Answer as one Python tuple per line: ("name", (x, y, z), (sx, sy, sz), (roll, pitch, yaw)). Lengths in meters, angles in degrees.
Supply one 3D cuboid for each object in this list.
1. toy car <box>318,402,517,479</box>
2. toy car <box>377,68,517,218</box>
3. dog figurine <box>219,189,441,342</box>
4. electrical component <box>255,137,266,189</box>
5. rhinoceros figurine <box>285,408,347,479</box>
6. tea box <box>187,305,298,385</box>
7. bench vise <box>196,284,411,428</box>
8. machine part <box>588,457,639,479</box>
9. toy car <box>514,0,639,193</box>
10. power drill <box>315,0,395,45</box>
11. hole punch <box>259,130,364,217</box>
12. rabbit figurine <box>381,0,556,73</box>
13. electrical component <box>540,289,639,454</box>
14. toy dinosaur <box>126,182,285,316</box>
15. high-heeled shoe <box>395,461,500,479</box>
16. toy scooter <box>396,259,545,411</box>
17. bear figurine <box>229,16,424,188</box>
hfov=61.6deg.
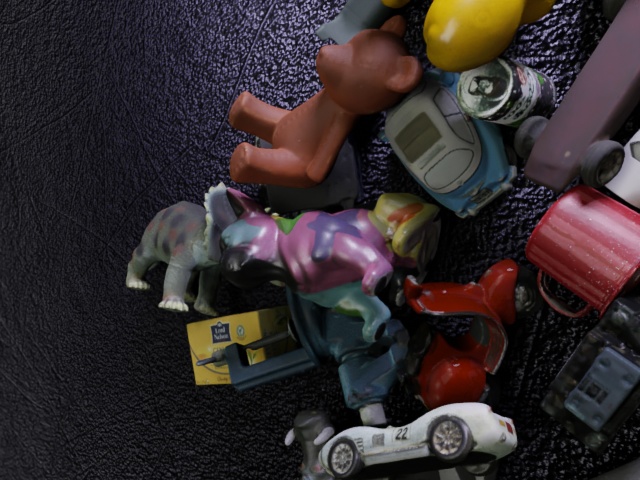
("toy car", (0.089, 0.203, 0.526), (0.202, 0.073, 0.056), (-25, 46, 31))
("toy car", (0.117, -0.102, 0.545), (0.109, 0.103, 0.162), (-40, 66, 36))
("dog figurine", (-0.001, -0.002, 0.588), (0.219, 0.191, 0.108), (26, 146, 26))
("electrical component", (-0.073, -0.126, 0.734), (0.045, 0.078, 0.102), (8, 105, 16))
("rhinoceros figurine", (0.016, 0.296, 0.655), (0.073, 0.112, 0.190), (-14, 92, 43))
("tea box", (-0.115, 0.156, 0.786), (0.170, 0.068, 0.098), (-18, 81, 41))
("bench vise", (-0.013, 0.129, 0.636), (0.241, 0.128, 0.223), (-20, 70, 9))
("machine part", (0.289, 0.209, 0.432), (0.243, 0.079, 0.079), (-46, 64, 34))
("toy car", (0.243, -0.130, 0.443), (0.089, 0.053, 0.202), (40, 105, 48))
("power drill", (0.096, -0.267, 0.568), (0.232, 0.086, 0.207), (50, 127, 24))
("hole punch", (-0.005, -0.088, 0.675), (0.116, 0.092, 0.142), (-9, 84, 11))
("rabbit figurine", (0.122, -0.214, 0.446), (0.162, 0.121, 0.173), (-4, 67, 0))
("electrical component", (0.240, 0.102, 0.431), (0.058, 0.134, 0.114), (37, 118, 34))
("toy dinosaur", (-0.206, 0.005, 0.831), (0.405, 0.131, 0.192), (13, 83, 48))
("high-heeled shoe", (0.172, 0.317, 0.552), (0.145, 0.086, 0.248), (-31, 79, 23))
("toy scooter", (0.128, 0.095, 0.529), (0.075, 0.135, 0.183), (-117, 44, -67))
("bear figurine", (0.002, -0.139, 0.537), (0.196, 0.132, 0.120), (-47, 39, 45))
